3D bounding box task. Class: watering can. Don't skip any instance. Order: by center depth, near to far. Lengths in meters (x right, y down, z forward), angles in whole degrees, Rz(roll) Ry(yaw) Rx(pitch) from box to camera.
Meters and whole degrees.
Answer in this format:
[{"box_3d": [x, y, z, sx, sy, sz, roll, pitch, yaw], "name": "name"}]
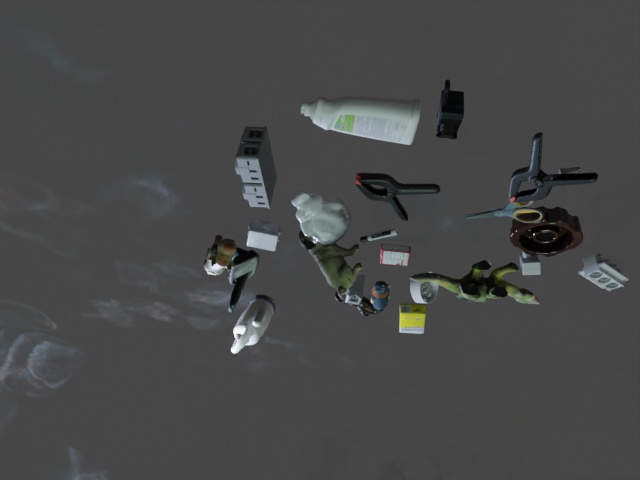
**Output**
[{"box_3d": [-0.234, 0.294, 1.878, 0.104, 0.229, 0.341, 34, 141, -5], "name": "watering can"}]

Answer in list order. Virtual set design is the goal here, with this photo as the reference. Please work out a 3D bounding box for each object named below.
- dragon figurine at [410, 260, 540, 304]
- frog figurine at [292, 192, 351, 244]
[{"box_3d": [0.489, 0.161, 1.637, 0.410, 0.125, 0.238, 4, 154, 9], "name": "dragon figurine"}, {"box_3d": [0.004, -0.070, 1.388, 0.137, 0.125, 0.156, -33, 127, 1], "name": "frog figurine"}]
